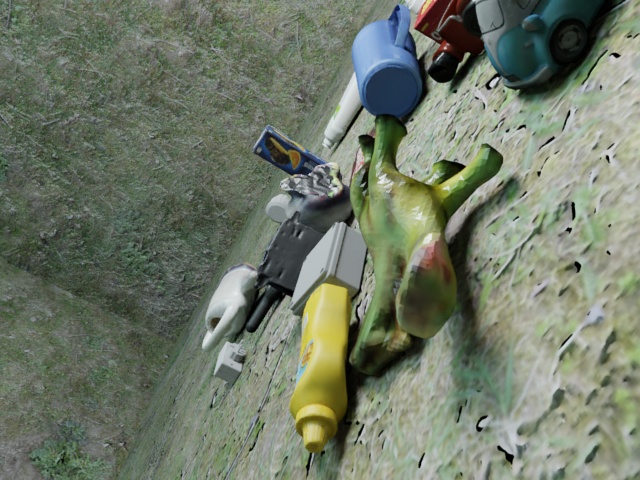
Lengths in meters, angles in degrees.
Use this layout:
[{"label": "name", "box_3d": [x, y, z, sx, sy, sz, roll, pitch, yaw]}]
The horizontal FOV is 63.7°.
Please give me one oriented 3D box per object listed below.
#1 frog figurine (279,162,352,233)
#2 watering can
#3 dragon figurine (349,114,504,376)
[{"label": "frog figurine", "box_3d": [0.003, -0.047, 0.938, 0.139, 0.124, 0.155, -42, -34, -27]}, {"label": "watering can", "box_3d": [-0.211, 0.143, 1.318, 0.341, 0.103, 0.229, -53, 13, 33]}, {"label": "dragon figurine", "box_3d": [0.064, 0.014, 0.540, 0.408, 0.122, 0.244, 140, 149, -82]}]
